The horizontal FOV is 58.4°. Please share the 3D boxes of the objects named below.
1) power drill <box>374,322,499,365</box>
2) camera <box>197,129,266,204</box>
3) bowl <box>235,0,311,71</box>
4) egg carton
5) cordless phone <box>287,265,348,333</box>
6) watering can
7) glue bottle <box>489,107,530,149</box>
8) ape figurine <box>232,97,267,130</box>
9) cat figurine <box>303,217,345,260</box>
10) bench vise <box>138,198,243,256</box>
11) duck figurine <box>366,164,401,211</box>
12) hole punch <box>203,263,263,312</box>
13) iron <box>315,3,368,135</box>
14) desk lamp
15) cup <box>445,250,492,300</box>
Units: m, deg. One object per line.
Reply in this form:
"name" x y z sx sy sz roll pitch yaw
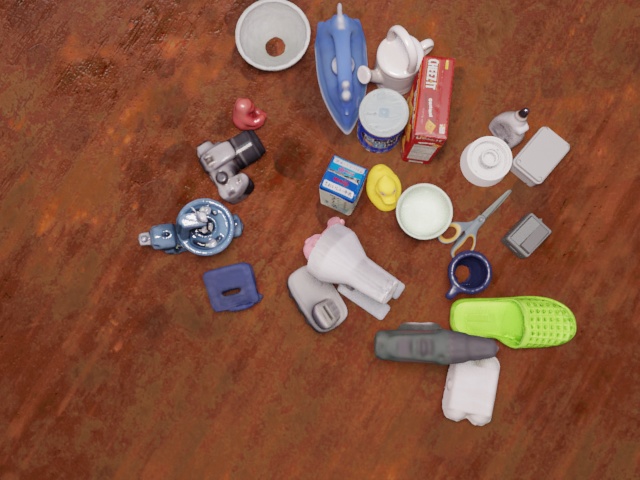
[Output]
"power drill" 0.221 0.209 1.157 0.229 0.208 0.076 -1 84 1
"camera" -0.183 -0.173 1.254 0.137 0.101 0.143 -32 85 -2
"bowl" -0.103 -0.451 1.292 0.167 0.075 0.167 0 85 1
"egg carton" 0.319 0.313 1.215 0.107 0.069 0.150 10 85 2
"cordless phone" -0.009 0.122 1.181 0.094 0.185 0.147 -36 85 -2
"watering can" 0.164 -0.382 1.221 0.101 0.194 0.173 40 87 5
"glue bottle" 0.411 -0.247 1.214 0.037 0.173 0.078 -34 85 -2
"ape figurine" -0.163 -0.285 1.269 0.076 0.092 0.078 -29 84 -1
"cat figurine" 0.011 0.004 1.225 0.067 0.118 0.128 42 87 5
"bench vise" -0.272 -0.011 1.181 0.207 0.220 0.121 -29 84 -2
"duck figurine" 0.142 -0.119 1.251 0.077 0.086 0.104 -14 84 0
"hole punch" -0.187 0.103 1.233 0.108 0.091 0.101 -14 84 0
"iron" 0.052 -0.373 1.249 0.118 0.141 0.258 -6 84 1
"desk lamp" 0.080 0.068 1.170 0.203 0.213 0.118 34 86 4
"cup" 0.304 0.081 1.224 0.091 0.095 0.118 40 87 5
